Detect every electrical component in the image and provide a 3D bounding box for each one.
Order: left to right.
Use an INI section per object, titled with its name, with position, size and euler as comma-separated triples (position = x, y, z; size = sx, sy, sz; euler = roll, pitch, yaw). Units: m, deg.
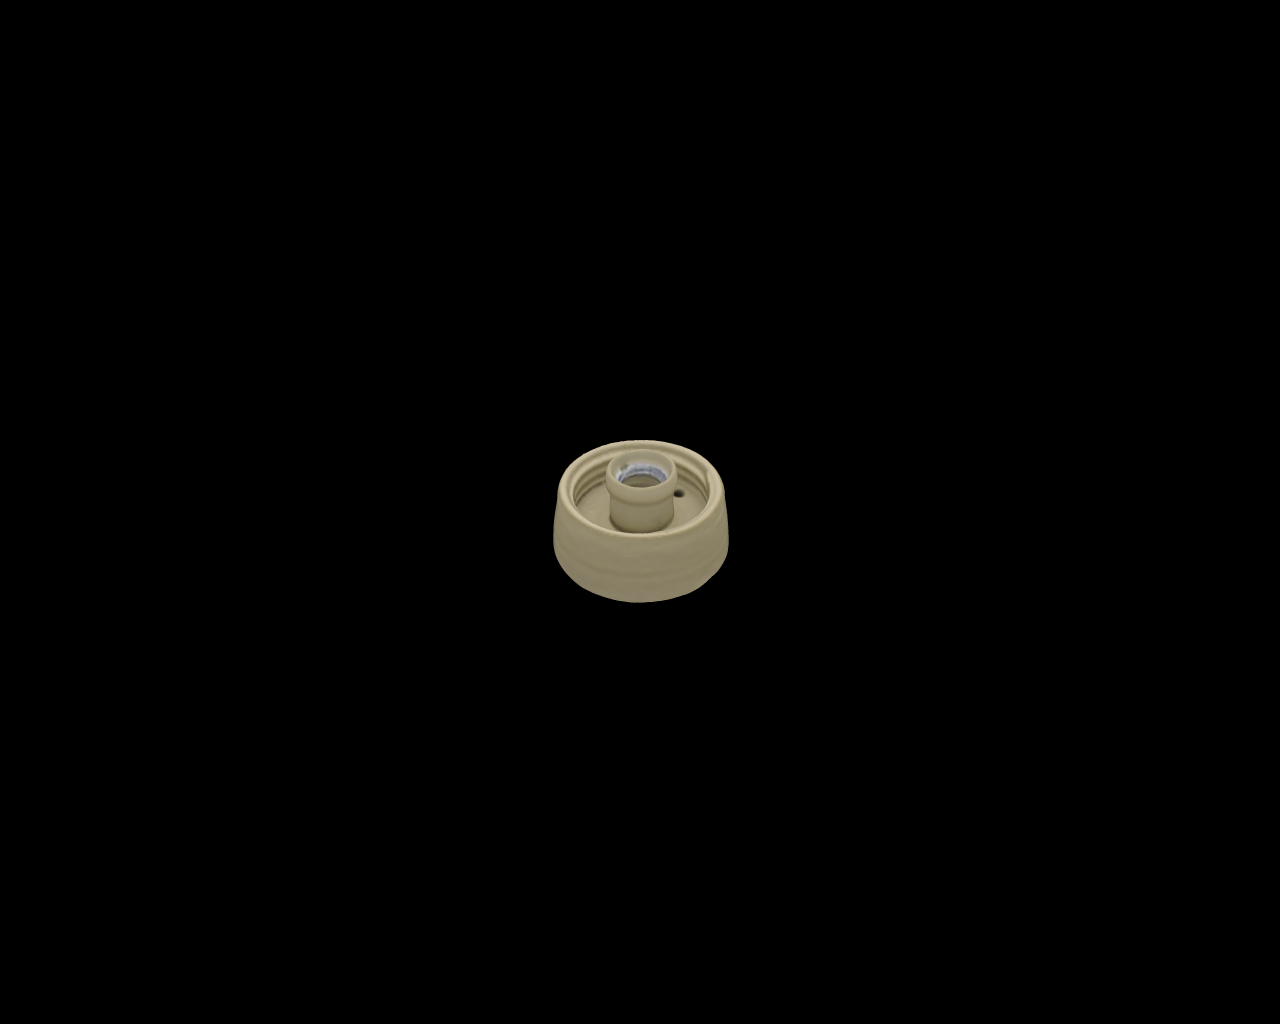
[electrical component]
position = 0.001, -0.003, 0.650
size = 0.108, 0.060, 0.108
euler = 0, 37, 0
